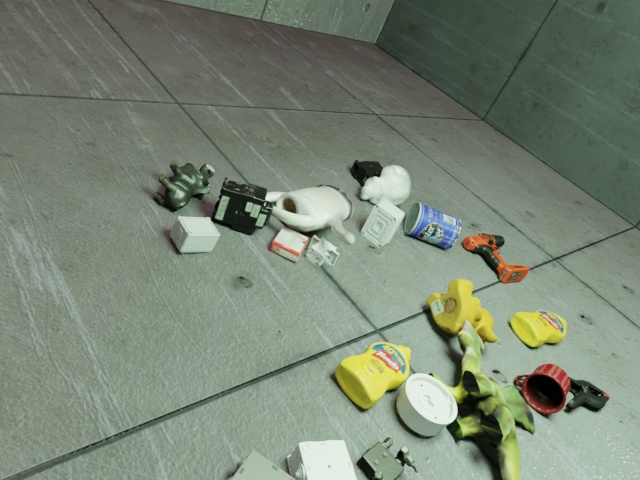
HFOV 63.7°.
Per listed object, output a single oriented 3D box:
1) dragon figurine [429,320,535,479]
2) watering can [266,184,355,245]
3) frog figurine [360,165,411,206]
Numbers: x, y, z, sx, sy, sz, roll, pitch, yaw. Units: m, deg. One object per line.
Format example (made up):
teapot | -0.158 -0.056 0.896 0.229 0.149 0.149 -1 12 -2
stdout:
dragon figurine | 0.365 0.349 1.032 0.242 0.120 0.419 8 47 -39
watering can | 0.004 -0.067 1.323 0.350 0.102 0.226 24 27 36
frog figurine | 0.208 -0.168 1.620 0.160 0.135 0.124 -7 28 -44
